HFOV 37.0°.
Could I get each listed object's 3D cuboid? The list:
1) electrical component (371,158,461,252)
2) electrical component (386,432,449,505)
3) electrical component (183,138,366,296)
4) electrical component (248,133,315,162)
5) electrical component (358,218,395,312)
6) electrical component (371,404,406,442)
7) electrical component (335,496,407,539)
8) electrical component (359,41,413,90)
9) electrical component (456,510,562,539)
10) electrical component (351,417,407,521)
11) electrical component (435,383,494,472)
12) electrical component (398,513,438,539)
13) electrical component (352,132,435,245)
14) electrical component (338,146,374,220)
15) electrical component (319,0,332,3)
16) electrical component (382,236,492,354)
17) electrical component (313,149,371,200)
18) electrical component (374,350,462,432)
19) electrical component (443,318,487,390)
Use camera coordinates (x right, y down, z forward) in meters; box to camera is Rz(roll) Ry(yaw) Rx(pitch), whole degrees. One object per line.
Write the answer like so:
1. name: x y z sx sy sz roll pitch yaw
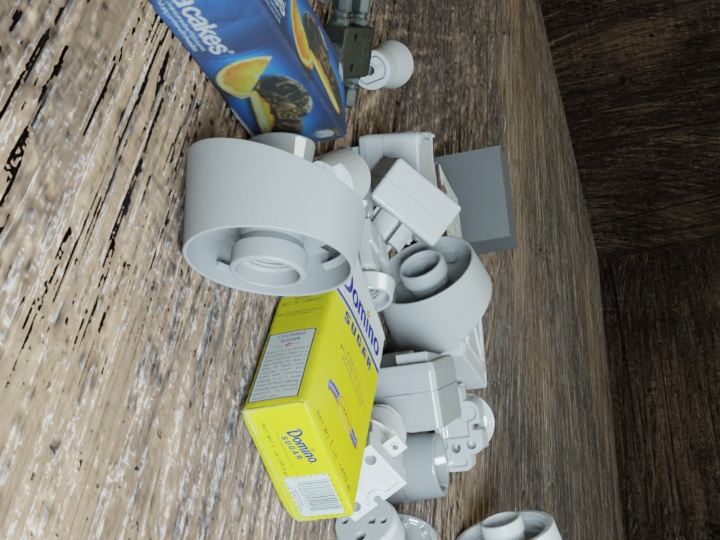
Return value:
1. electrical component: 0.028 -0.040 0.858 0.066 0.076 0.047 38 -3 -14
2. electrical component: 0.042 0.156 0.850 0.055 0.047 0.055 -9 90 -74
3. electrical component: -0.047 -0.027 0.570 0.099 0.099 0.064 52 39 -59
4. electrical component: -0.050 -0.047 0.665 0.044 0.044 0.065 34 54 -68
5. electrical component: 0.000 0.000 0.800 0.066 0.048 0.055 55 23 -56
6. electrical component: 0.013 0.118 0.780 0.062 0.043 0.043 -59 137 -68
7. electrical component: 0.011 0.187 0.733 0.045 0.045 0.055 -81 155 -47
8. electrical component: 0.019 -0.183 0.972 0.065 0.044 0.044 -39 119 -66
9. electrical component: 0.143 0.268 1.036 0.108 0.108 0.060 -33 107 -72
10. electrical component: 0.002 0.128 0.717 0.048 0.066 0.055 48 13 -14
11. electrical component: 0.096 0.147 1.022 0.057 0.058 0.078 0 81 -71
12. electrical component: 0.029 0.212 0.783 0.062 0.048 0.048 -72 150 -44
13. electrical component: 0.030 -0.070 0.923 0.062 0.061 0.096 -23 112 -73
14. electrical component: -0.009 -0.065 0.823 0.035 0.035 0.061 43 38 -65
15. electrical component: -0.019 -0.257 0.881 0.081 0.042 0.063 55 32 -55
16. electrical component: 0.062 0.020 0.910 0.099 0.099 0.064 -77 146 -52
17. electrical component: -0.023 -0.059 0.755 0.081 0.043 0.043 -41 121 -71
18. electrical component: 0.042 0.095 0.857 0.096 0.062 0.061 1 81 -74
19. electrical component: 0.081 0.051 1.026 0.108 0.056 0.108 51 34 -60
